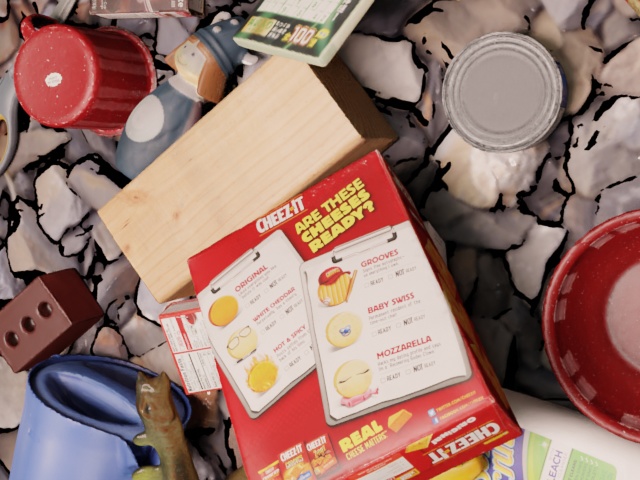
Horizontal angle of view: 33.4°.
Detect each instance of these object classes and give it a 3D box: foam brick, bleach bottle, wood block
[{"bbox_3d":[-0.237,0.069,0.920,0.078,0.051,0.053,-40,80,20],"label":"foam brick"},{"bbox_3d":[0.117,0.156,0.780,0.251,0.068,0.102,15,100,23],"label":"bleach bottle"},{"bbox_3d":[-0.055,-0.049,0.816,0.206,0.090,0.090,-38,80,20],"label":"wood block"}]

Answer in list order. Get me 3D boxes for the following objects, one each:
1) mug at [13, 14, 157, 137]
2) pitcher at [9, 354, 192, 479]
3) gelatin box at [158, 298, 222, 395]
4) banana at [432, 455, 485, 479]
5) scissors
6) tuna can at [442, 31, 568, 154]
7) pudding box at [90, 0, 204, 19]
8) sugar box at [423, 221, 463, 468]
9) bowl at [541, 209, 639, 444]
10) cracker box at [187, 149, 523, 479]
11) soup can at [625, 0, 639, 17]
[{"bbox_3d":[-0.201,-0.141,0.871,0.093,0.081,0.117,-41,79,20],"label":"mug"},{"bbox_3d":[-0.206,0.222,0.889,0.145,0.149,0.243,19,105,4],"label":"pitcher"},{"bbox_3d":[-0.078,0.081,0.860,0.089,0.030,0.073,-12,107,23],"label":"gelatin box"},{"bbox_3d":[0.045,0.218,0.769,0.070,0.037,0.198,30,106,11],"label":"banana"},{"bbox_3d":[-0.280,-0.148,0.938,0.096,0.016,0.202,28,104,17],"label":"scissors"},{"bbox_3d":[0.133,-0.105,0.765,0.086,0.033,0.086,2,95,22],"label":"tuna can"},{"bbox_3d":[-0.138,-0.237,0.860,0.090,0.039,0.113,3,97,20],"label":"pudding box"},{"bbox_3d":[0.048,0.079,0.767,0.093,0.048,0.176,-13,56,22],"label":"sugar box"},{"bbox_3d":[0.236,0.056,0.725,0.162,0.055,0.162,2,95,22],"label":"bowl"},{"bbox_3d":[0.016,0.068,0.717,0.164,0.072,0.214,-29,51,10],"label":"cracker box"},{"bbox_3d":[0.235,-0.172,0.700,0.069,0.068,0.102,-41,80,20],"label":"soup can"}]
